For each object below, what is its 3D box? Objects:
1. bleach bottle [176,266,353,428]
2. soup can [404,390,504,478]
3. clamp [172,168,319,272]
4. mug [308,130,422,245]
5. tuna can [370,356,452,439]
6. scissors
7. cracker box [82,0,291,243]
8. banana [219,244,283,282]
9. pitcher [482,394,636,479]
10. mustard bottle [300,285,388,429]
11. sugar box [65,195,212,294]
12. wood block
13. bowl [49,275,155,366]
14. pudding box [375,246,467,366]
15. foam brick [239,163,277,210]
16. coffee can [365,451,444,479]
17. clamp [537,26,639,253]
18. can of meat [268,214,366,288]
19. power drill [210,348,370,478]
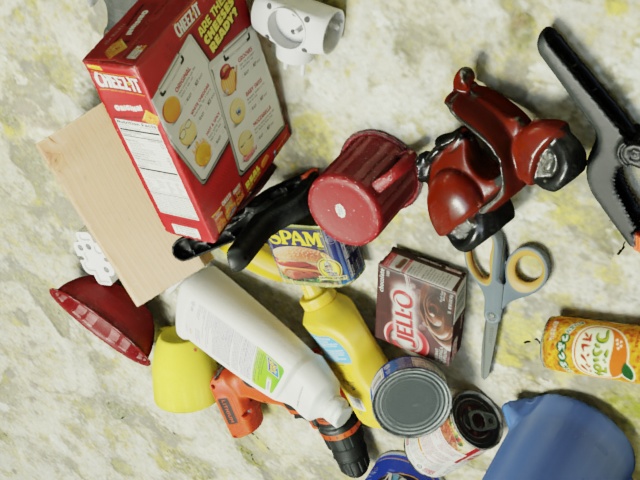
[{"bbox_3d":[-0.063,0.135,1.232,0.251,0.068,0.103,36,138,29],"label":"bleach bottle"},{"bbox_3d":[0.147,0.218,1.190,0.068,0.068,0.102,43,138,-1],"label":"soup can"},{"bbox_3d":[-0.068,-0.020,1.086,0.120,0.171,0.039,8,124,42],"label":"clamp"},{"bbox_3d":[0.049,-0.052,1.035,0.117,0.081,0.093,-28,105,45],"label":"mug"},{"bbox_3d":[0.097,0.168,1.143,0.086,0.034,0.086,-1,112,-2],"label":"tuna can"},{"bbox_3d":[0.193,0.070,1.077,0.096,0.016,0.202,6,127,32],"label":"scissors"},{"bbox_3d":[-0.117,-0.130,1.007,0.072,0.164,0.213,10,140,29],"label":"cracker box"},{"bbox_3d":[-0.103,-0.018,1.204,0.198,0.037,0.070,50,140,-9],"label":"banana"},{"bbox_3d":[0.218,0.287,1.065,0.149,0.242,0.145,5,130,40],"label":"pitcher"},{"bbox_3d":[0.031,0.120,1.198,0.191,0.058,0.096,59,161,-17],"label":"mustard bottle"},{"bbox_3d":[-0.213,-0.025,1.274,0.176,0.048,0.093,43,135,-5],"label":"sugar box"},{"bbox_3d":[-0.213,-0.040,1.183,0.091,0.090,0.206,-32,93,4],"label":"wood block"},{"bbox_3d":[-0.269,0.094,1.379,0.162,0.055,0.162,32,161,12],"label":"bowl"},{"bbox_3d":[0.106,0.071,1.123,0.090,0.039,0.113,20,133,22],"label":"pudding box"},{"bbox_3d":[-0.097,-0.076,1.143,0.078,0.052,0.051,42,137,-1],"label":"foam brick"},{"bbox_3d":[0.081,0.338,1.281,0.103,0.140,0.103,20,133,23],"label":"coffee can"},{"bbox_3d":[0.274,-0.082,0.880,0.165,0.036,0.210,4,125,37],"label":"clamp"},{"bbox_3d":[-0.008,0.001,1.138,0.102,0.057,0.084,4,127,34],"label":"can of meat"},{"bbox_3d":[-0.035,0.214,1.329,0.188,0.057,0.184,-3,117,34],"label":"power drill"}]
